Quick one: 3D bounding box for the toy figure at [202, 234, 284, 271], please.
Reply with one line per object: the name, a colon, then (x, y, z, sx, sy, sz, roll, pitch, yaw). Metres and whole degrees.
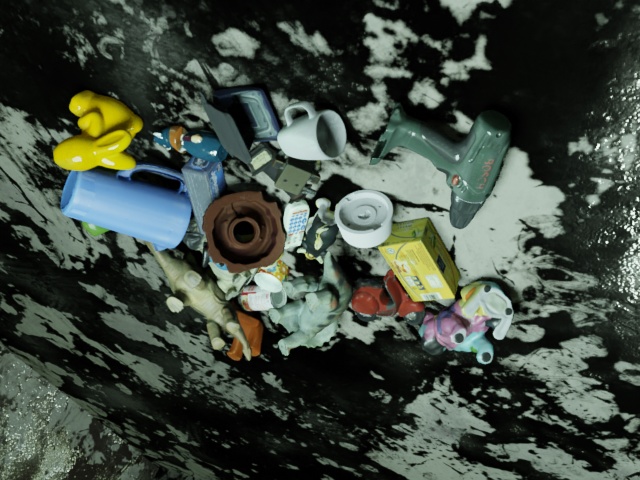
toy figure: (-0.169, 0.025, 1.188, 0.180, 0.082, 0.089, 1, 152, -17)

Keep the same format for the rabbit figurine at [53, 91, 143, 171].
rabbit figurine: (-0.438, -0.191, 1.060, 0.162, 0.173, 0.121, 23, 138, 9)

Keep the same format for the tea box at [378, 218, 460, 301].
tea box: (0.200, 0.042, 1.068, 0.098, 0.068, 0.169, -9, 130, 35)

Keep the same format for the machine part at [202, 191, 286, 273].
machine part: (-0.159, -0.018, 1.113, 0.179, 0.179, 0.056, 39, 173, -17)

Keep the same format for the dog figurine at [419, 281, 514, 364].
dog figurine: (0.293, 0.166, 1.143, 0.108, 0.191, 0.219, 30, 176, -12)

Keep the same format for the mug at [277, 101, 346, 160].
mug: (-0.026, -0.184, 0.921, 0.107, 0.081, 0.109, -1, 140, 42)

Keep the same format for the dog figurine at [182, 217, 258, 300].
dog figurine: (-0.251, 0.038, 1.301, 0.191, 0.121, 0.172, 36, 139, 8)

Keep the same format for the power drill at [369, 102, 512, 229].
power drill: (0.188, -0.123, 0.875, 0.207, 0.086, 0.231, 26, 141, 5)

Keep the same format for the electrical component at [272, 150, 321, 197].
electrical component: (-0.044, -0.128, 1.004, 0.102, 0.045, 0.078, 15, 136, -16)

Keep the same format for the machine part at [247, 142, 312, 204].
machine part: (-0.082, -0.129, 1.049, 0.138, 0.039, 0.084, 42, 131, -17)

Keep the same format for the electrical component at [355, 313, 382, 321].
electrical component: (0.127, 0.169, 1.291, 0.094, 0.021, 0.063, 6, 139, 22)

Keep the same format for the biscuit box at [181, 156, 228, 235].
biscuit box: (-0.238, -0.092, 1.155, 0.063, 0.059, 0.202, 15, 141, 13)

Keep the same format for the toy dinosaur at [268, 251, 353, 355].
toy dinosaur: (0.005, 0.137, 1.204, 0.131, 0.192, 0.404, 58, 138, 17)

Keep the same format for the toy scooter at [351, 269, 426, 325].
toy scooter: (0.140, 0.117, 1.181, 0.184, 0.075, 0.135, 2, 123, 37)

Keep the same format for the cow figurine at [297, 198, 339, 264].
cow figurine: (-0.001, -0.002, 1.102, 0.068, 0.098, 0.167, 20, 142, -3)

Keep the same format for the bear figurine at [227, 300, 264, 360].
bear figurine: (-0.248, 0.225, 1.478, 0.120, 0.132, 0.195, -20, 130, 36)

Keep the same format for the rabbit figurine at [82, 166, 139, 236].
rabbit figurine: (-0.498, -0.113, 1.233, 0.159, 0.121, 0.170, -14, 113, 35)

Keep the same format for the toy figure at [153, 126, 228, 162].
toy figure: (-0.255, -0.191, 1.054, 0.155, 0.058, 0.064, 18, 135, 17)

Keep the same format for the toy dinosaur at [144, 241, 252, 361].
toy dinosaur: (-0.313, 0.113, 1.323, 0.105, 0.199, 0.471, -36, 102, 1)

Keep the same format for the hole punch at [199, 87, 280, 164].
hole punch: (-0.140, -0.212, 0.958, 0.116, 0.092, 0.142, 33, 158, 44)
